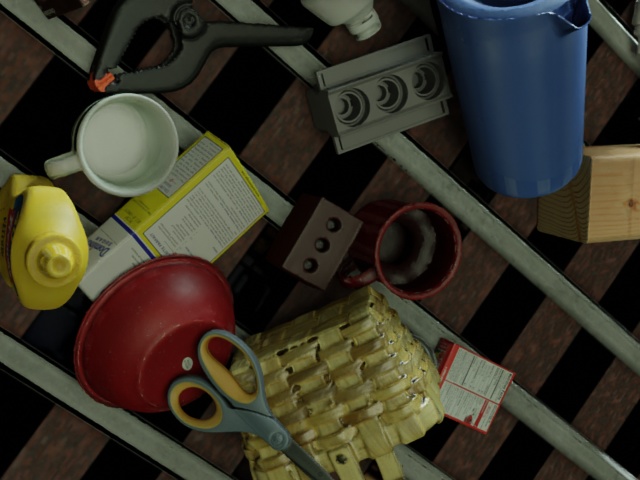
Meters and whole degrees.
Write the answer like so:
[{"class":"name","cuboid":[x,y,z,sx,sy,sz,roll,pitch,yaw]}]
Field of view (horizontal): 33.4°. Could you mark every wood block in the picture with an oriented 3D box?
[{"class":"wood block","cuboid":[0.343,-0.054,1.130,0.205,0.090,0.091,-4,101,-23]}]

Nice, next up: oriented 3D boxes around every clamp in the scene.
[{"class":"clamp","cuboid":[-0.111,-0.189,0.943,0.210,0.036,0.164,-47,112,-13]}]

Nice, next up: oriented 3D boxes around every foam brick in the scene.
[{"class":"foam brick","cuboid":[-0.007,0.001,1.012,0.053,0.051,0.078,30,87,-24]}]

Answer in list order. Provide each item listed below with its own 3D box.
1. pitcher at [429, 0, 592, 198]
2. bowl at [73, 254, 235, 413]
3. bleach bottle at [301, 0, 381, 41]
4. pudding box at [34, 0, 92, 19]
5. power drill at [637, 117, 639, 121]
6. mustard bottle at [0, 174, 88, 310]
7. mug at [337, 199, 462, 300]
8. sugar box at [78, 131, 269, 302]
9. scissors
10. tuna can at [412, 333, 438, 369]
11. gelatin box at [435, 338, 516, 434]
[{"class":"pitcher","cuboid":[0.177,-0.160,0.989,0.145,0.149,0.243,-4,139,12]},{"class":"bowl","cuboid":[-0.132,0.096,0.940,0.161,0.055,0.162,-22,130,-29]},{"class":"bleach bottle","cuboid":[-0.013,-0.293,0.952,0.102,0.068,0.250,-49,119,-27]},{"class":"pudding box","cuboid":[-0.217,-0.227,0.850,0.039,0.114,0.090,-40,112,-17]},{"class":"power drill","cuboid":[0.409,-0.202,1.138,0.184,0.057,0.188,-3,104,-42]},{"class":"mustard bottle","cuboid":[-0.221,0.004,0.844,0.058,0.192,0.096,4,97,-24]},{"class":"mug","cuboid":[0.068,0.011,1.028,0.117,0.082,0.093,-35,110,-14]},{"class":"sugar box","cuboid":[-0.135,-0.004,0.946,0.176,0.048,0.093,-41,135,-10]},{"class":"scissors","cuboid":[-0.055,0.172,0.905,0.096,0.016,0.202,-33,86,9]},{"class":"tuna can","cuboid":[0.073,0.131,1.077,0.086,0.034,0.086,-4,100,-22]},{"class":"gelatin box","cuboid":[0.151,0.153,1.117,0.089,0.030,0.073,27,87,-25]}]
